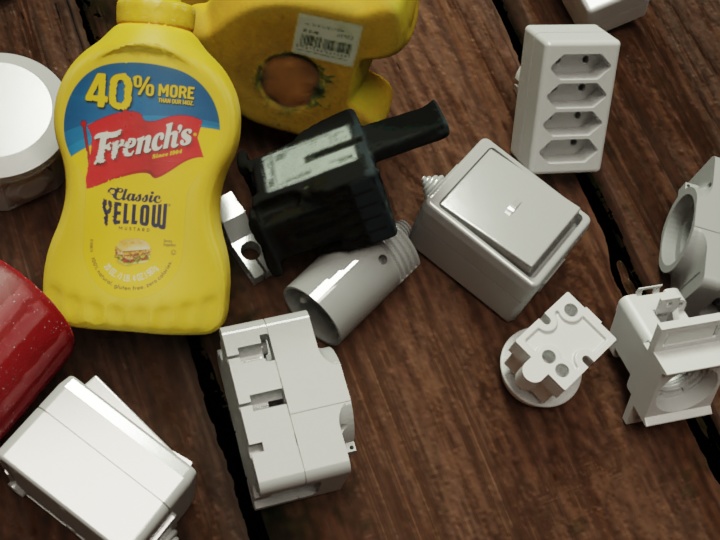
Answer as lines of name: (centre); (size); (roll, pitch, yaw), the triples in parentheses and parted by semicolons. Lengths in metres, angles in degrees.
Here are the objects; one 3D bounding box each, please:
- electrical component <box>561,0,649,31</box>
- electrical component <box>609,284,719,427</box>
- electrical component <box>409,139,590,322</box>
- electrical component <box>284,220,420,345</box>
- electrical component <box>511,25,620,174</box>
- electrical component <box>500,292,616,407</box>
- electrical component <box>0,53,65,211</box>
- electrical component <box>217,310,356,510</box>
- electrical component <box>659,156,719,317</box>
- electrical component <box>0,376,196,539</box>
electrical component: (0.154, -0.211, 0.710); (0.047, 0.075, 0.083); (-23, 71, -1)
electrical component: (0.172, 0.047, 0.606); (0.042, 0.081, 0.063); (-7, 45, -13)
electrical component: (0.076, -0.029, 0.627); (0.096, 0.061, 0.061); (39, 65, 9)
electrical component: (0.000, 0.000, 0.611); (0.043, 0.043, 0.081); (42, 66, 10)
electrical component: (0.120, -0.112, 0.671); (0.047, 0.083, 0.075); (-3, 28, -11)
electrical component: (0.106, 0.049, 0.600); (0.066, 0.055, 0.048); (-40, 78, -23)
electrical component: (-0.202, -0.077, 0.606); (0.080, 0.051, 0.080); (4, 65, -8)
electrical component: (-0.038, 0.073, 0.567); (0.056, 0.050, 0.089); (-11, 68, -14)
electrical component: (0.219, -0.017, 0.652); (0.056, 0.050, 0.089); (16, 64, -3)
electrical component: (-0.121, 0.104, 0.532); (0.096, 0.061, 0.061); (36, 65, 7)
